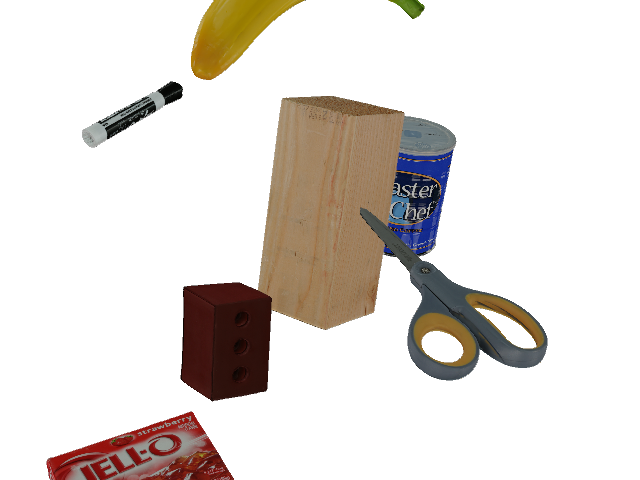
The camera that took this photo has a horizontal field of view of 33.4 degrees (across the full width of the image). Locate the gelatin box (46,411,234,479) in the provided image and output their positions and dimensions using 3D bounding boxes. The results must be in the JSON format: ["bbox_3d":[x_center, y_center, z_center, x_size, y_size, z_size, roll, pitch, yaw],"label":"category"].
[{"bbox_3d":[-0.098,0.135,0.585,0.089,0.030,0.073,-15,28,-20],"label":"gelatin box"}]

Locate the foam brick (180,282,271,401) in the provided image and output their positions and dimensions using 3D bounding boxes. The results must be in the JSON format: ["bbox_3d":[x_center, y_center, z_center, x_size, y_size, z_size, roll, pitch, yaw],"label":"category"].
[{"bbox_3d":[-0.073,0.076,0.826,0.052,0.078,0.051,-6,14,-34],"label":"foam brick"}]

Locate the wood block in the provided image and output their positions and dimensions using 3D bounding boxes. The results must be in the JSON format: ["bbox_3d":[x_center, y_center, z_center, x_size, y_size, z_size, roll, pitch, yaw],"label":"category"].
[{"bbox_3d":[0.008,-0.031,1.042,0.090,0.206,0.090,18,18,32],"label":"wood block"}]

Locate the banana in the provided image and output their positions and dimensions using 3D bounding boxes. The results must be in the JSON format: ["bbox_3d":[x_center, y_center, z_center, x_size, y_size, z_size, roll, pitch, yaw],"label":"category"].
[{"bbox_3d":[-0.012,-0.161,0.698,0.197,0.069,0.037,-24,-9,-33],"label":"banana"}]

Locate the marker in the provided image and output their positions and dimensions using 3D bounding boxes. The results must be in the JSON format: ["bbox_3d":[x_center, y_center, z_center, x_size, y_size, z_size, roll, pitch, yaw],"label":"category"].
[{"bbox_3d":[-0.176,-0.122,1.015,0.020,0.020,0.120,0,29,44],"label":"marker"}]

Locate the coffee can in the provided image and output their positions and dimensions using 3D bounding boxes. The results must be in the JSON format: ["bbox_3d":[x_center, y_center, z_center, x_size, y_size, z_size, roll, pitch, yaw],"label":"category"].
[{"bbox_3d":[0.099,-0.065,1.276,0.102,0.140,0.103,6,28,-3],"label":"coffee can"}]

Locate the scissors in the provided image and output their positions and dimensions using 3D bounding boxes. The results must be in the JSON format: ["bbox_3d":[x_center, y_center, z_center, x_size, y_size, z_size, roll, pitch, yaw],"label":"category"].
[{"bbox_3d":[0.062,0.035,0.725,0.096,0.016,0.202,-25,41,-33],"label":"scissors"}]
